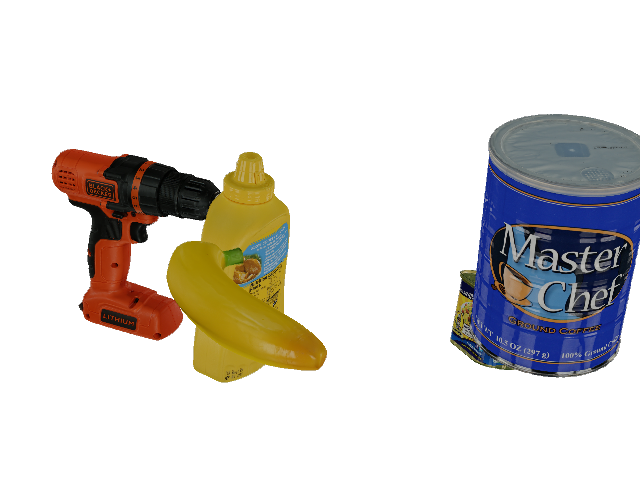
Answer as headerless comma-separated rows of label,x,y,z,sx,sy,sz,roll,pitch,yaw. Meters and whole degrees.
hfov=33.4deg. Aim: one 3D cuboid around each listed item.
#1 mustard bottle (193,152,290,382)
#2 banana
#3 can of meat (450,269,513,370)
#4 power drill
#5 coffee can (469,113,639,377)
mustard bottle,-0.063,0.017,0.885,0.058,0.192,0.096,22,32,27
banana,-0.059,0.034,0.686,0.069,0.037,0.198,-7,22,-18
can of meat,0.190,0.088,1.192,0.057,0.084,0.102,4,14,-20
power drill,-0.181,0.005,1.077,0.185,0.188,0.057,14,29,22
coffee can,0.154,0.002,0.694,0.103,0.140,0.103,1,31,-1
